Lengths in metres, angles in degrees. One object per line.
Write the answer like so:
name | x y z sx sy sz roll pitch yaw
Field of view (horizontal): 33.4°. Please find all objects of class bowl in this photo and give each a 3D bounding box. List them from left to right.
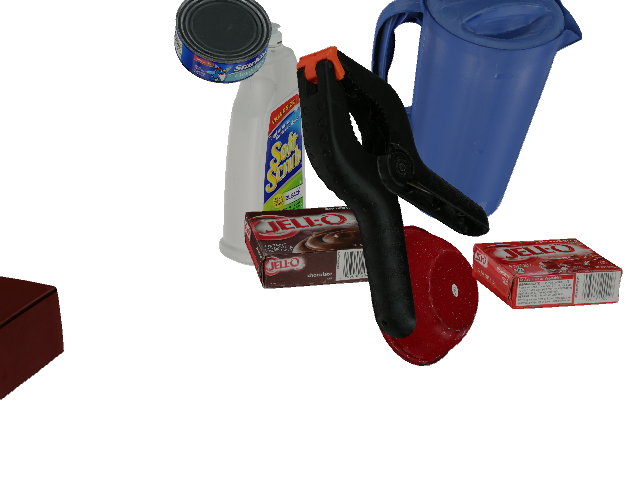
bowl | 0.129 0.059 1.202 0.055 0.162 0.161 -12 -8 43

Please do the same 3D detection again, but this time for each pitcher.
pitcher | 0.139 -0.136 1.050 0.144 0.243 0.149 -30 56 -30

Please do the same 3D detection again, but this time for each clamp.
clamp | 0.034 -0.030 0.631 0.039 0.171 0.120 -19 31 41

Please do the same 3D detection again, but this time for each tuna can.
tuna can | -0.088 -0.183 0.958 0.086 0.086 0.034 0 -31 -12

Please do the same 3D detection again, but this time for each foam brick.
foam brick | -0.220 0.066 0.723 0.053 0.051 0.078 10 28 25

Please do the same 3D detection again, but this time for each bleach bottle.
bleach bottle | -0.062 -0.105 1.147 0.068 0.251 0.102 20 32 36

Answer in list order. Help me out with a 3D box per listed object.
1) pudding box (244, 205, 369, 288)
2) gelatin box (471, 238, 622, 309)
pudding box | -0.006 0.004 0.949 0.113 0.039 0.090 -2 27 -14
gelatin box | 0.168 0.023 0.798 0.089 0.030 0.073 -2 19 -14
